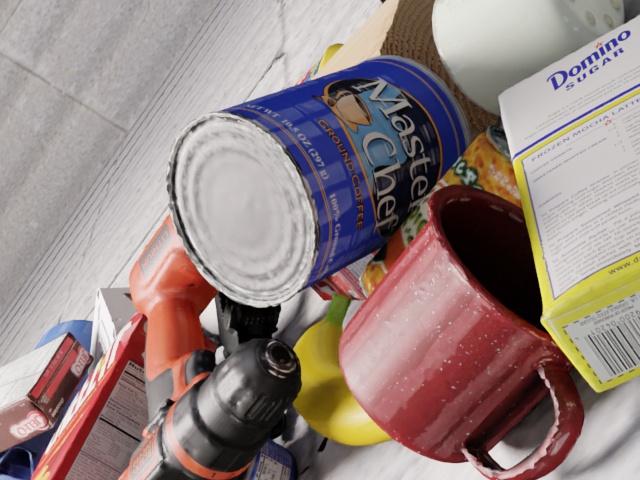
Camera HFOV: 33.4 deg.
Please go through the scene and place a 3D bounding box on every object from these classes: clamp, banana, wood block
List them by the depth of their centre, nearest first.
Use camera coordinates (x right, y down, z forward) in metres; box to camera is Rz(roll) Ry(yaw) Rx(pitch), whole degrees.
[{"bbox_3d":[0.015,0.076,0.579,0.069,0.037,0.198,-67,17,3],"label":"banana"},{"bbox_3d":[-0.046,0.061,0.723,0.172,0.039,0.120,-160,81,-75],"label":"clamp"},{"bbox_3d":[0.024,-0.066,0.729,0.206,0.090,0.090,-41,22,45],"label":"wood block"}]

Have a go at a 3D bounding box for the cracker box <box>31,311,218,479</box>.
[{"bbox_3d":[-0.164,0.168,0.742,0.164,0.072,0.213,-50,12,33],"label":"cracker box"}]

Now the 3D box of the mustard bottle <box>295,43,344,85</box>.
[{"bbox_3d":[-0.001,-0.121,0.958,0.192,0.058,0.096,-40,23,44],"label":"mustard bottle"}]

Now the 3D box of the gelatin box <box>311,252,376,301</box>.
[{"bbox_3d":[-0.004,0.001,0.688,0.030,0.089,0.073,-46,13,-17],"label":"gelatin box"}]

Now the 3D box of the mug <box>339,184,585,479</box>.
[{"bbox_3d":[0.065,0.046,0.434,0.082,0.093,0.117,-53,45,29],"label":"mug"}]

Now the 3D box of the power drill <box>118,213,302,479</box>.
[{"bbox_3d":[-0.070,0.062,0.626,0.185,0.057,0.187,-49,32,37],"label":"power drill"}]

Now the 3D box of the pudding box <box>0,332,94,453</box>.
[{"bbox_3d":[-0.249,0.132,0.875,0.114,0.039,0.090,-25,21,25],"label":"pudding box"}]

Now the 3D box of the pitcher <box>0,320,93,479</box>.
[{"bbox_3d":[-0.250,0.193,0.991,0.149,0.145,0.242,-27,25,23],"label":"pitcher"}]

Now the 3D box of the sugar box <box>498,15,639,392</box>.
[{"bbox_3d":[0.126,-0.027,0.418,0.093,0.048,0.176,-29,24,21],"label":"sugar box"}]

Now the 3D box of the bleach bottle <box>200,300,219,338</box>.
[{"bbox_3d":[-0.097,0.038,0.936,0.251,0.068,0.102,-14,47,64],"label":"bleach bottle"}]

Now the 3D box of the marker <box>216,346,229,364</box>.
[{"bbox_3d":[-0.086,0.100,0.861,0.121,0.020,0.020,-33,29,53],"label":"marker"}]

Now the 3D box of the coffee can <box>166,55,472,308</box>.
[{"bbox_3d":[0.003,-0.036,0.577,0.140,0.103,0.103,-27,-10,-45],"label":"coffee can"}]

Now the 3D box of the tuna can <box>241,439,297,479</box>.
[{"bbox_3d":[-0.050,0.155,0.633,0.086,0.033,0.086,-50,18,22],"label":"tuna can"}]
